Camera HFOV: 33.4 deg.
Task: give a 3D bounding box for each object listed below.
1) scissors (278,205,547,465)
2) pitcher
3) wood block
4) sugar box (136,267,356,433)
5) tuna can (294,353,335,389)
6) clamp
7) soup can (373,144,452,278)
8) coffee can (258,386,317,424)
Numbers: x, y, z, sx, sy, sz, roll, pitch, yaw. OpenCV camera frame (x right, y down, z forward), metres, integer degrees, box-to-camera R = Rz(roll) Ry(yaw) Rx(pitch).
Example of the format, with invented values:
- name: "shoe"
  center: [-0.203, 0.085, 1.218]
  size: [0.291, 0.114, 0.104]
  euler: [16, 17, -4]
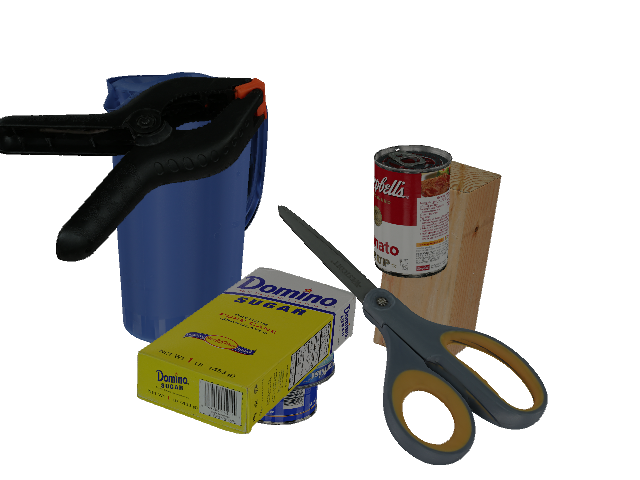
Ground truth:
- name: "scissors"
  center: [0.029, 0.053, 0.595]
  size: [0.202, 0.016, 0.096]
  euler: [31, 52, 21]
- name: "pitcher"
  center: [-0.121, -0.034, 0.991]
  size: [0.149, 0.243, 0.145]
  euler: [0, 14, -6]
- name: "wood block"
  center: [0.129, 0.022, 1.189]
  size: [0.090, 0.206, 0.090]
  euler: [19, 25, 28]
- name: "sugar box"
  center: [-0.051, 0.077, 0.809]
  size: [0.093, 0.048, 0.176]
  euler: [15, 28, 22]
- name: "tuna can"
  center: [-0.029, 0.115, 1.065]
  size: [0.086, 0.034, 0.086]
  euler: [-3, 19, 1]
- name: "clamp"
  center: [-0.116, -0.063, 0.656]
  size: [0.171, 0.120, 0.039]
  euler: [-31, -27, -28]
- name: "soup can"
  center: [0.081, -0.026, 0.944]
  size: [0.068, 0.102, 0.068]
  euler: [-1, 23, 0]
- name: "coffee can"
  center: [-0.051, 0.135, 1.282]
  size: [0.103, 0.140, 0.103]
  euler: [3, 18, -1]
